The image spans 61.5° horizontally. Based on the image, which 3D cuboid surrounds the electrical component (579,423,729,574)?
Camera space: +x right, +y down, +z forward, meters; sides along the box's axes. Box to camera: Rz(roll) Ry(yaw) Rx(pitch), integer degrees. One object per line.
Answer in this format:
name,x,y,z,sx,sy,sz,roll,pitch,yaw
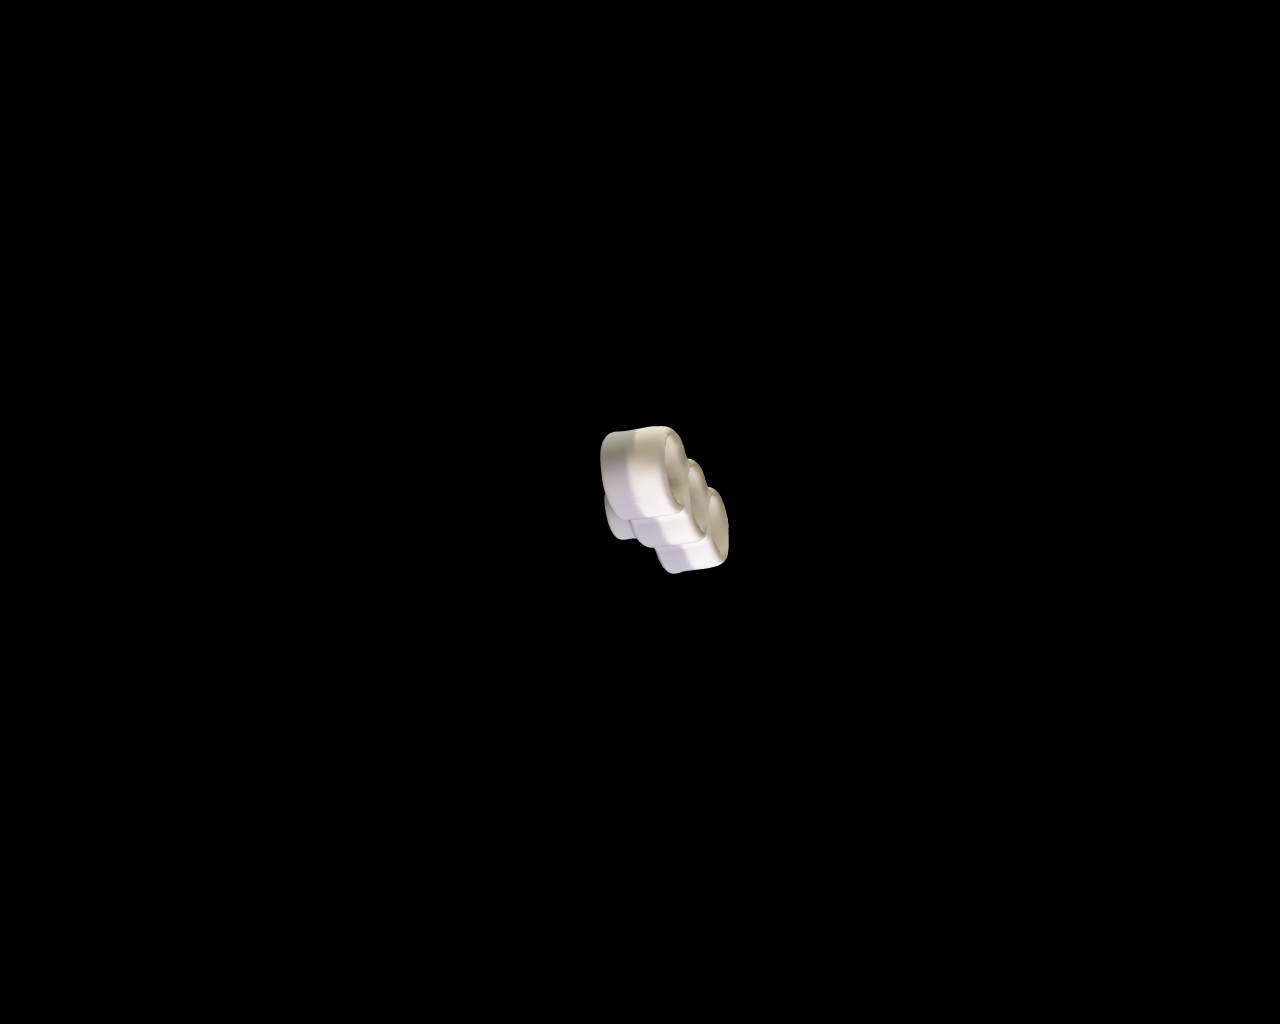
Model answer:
electrical component,0.001,-0.003,0.650,0.074,0.052,0.138,-8,-26,18
